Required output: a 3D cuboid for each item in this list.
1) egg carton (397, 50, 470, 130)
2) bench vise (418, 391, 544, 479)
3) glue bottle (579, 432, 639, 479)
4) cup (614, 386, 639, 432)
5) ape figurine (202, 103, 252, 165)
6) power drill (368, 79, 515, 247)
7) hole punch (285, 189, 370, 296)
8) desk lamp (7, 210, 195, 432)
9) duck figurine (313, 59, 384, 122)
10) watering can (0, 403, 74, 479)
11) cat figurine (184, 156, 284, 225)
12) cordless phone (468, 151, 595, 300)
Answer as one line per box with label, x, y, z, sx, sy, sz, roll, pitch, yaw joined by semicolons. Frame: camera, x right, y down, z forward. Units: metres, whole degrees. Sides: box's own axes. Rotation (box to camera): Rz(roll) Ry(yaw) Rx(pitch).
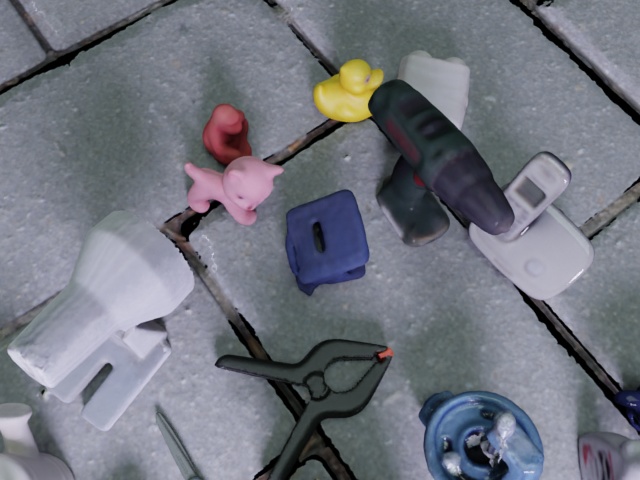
egg carton;0.155;-0.196;0.813;0.107;0.069;0.150;12;70;3
bench vise;0.199;0.232;0.575;0.207;0.220;0.122;37;73;11
glue bottle;0.327;0.241;0.601;0.037;0.173;0.078;-2;69;-2
cup;0.385;0.195;0.661;0.117;0.095;0.092;8;69;1
ape figurine;-0.124;-0.149;0.775;0.076;0.092;0.078;23;71;7
power drill;0.132;-0.072;0.692;0.076;0.208;0.229;-29;73;-11
hole punch;0.007;0.003;0.723;0.101;0.091;0.108;-11;70;-6
desk lamp;-0.227;0.092;0.617;0.118;0.213;0.203;32;72;10
duck figurine;0.042;-0.219;0.809;0.104;0.086;0.077;-4;70;-3
watering can;-0.326;0.254;0.564;0.101;0.194;0.173;-12;70;-6
cat figurine;-0.112;-0.074;0.734;0.127;0.118;0.067;13;70;3
cordless phone;0.270;-0.017;0.689;0.094;0.185;0.147;-43;76;-15
